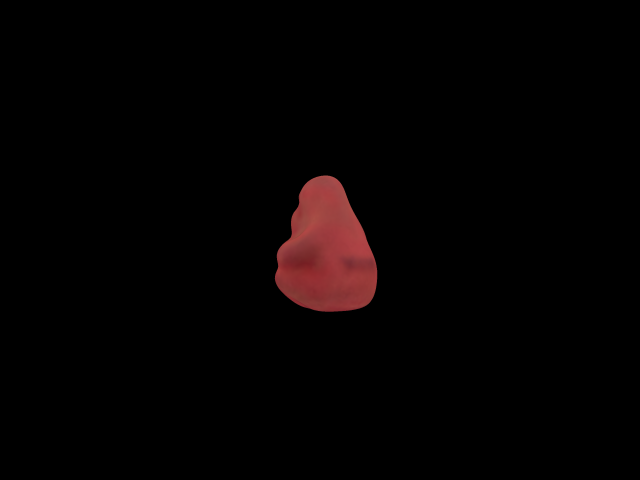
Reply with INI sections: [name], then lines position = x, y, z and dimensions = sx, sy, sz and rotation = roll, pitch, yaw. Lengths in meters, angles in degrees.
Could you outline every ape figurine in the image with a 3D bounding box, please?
[ape figurine]
position = 0.004, 0.001, 0.400
dimensions = 0.078, 0.092, 0.076
rotation = -2, 3, -35
